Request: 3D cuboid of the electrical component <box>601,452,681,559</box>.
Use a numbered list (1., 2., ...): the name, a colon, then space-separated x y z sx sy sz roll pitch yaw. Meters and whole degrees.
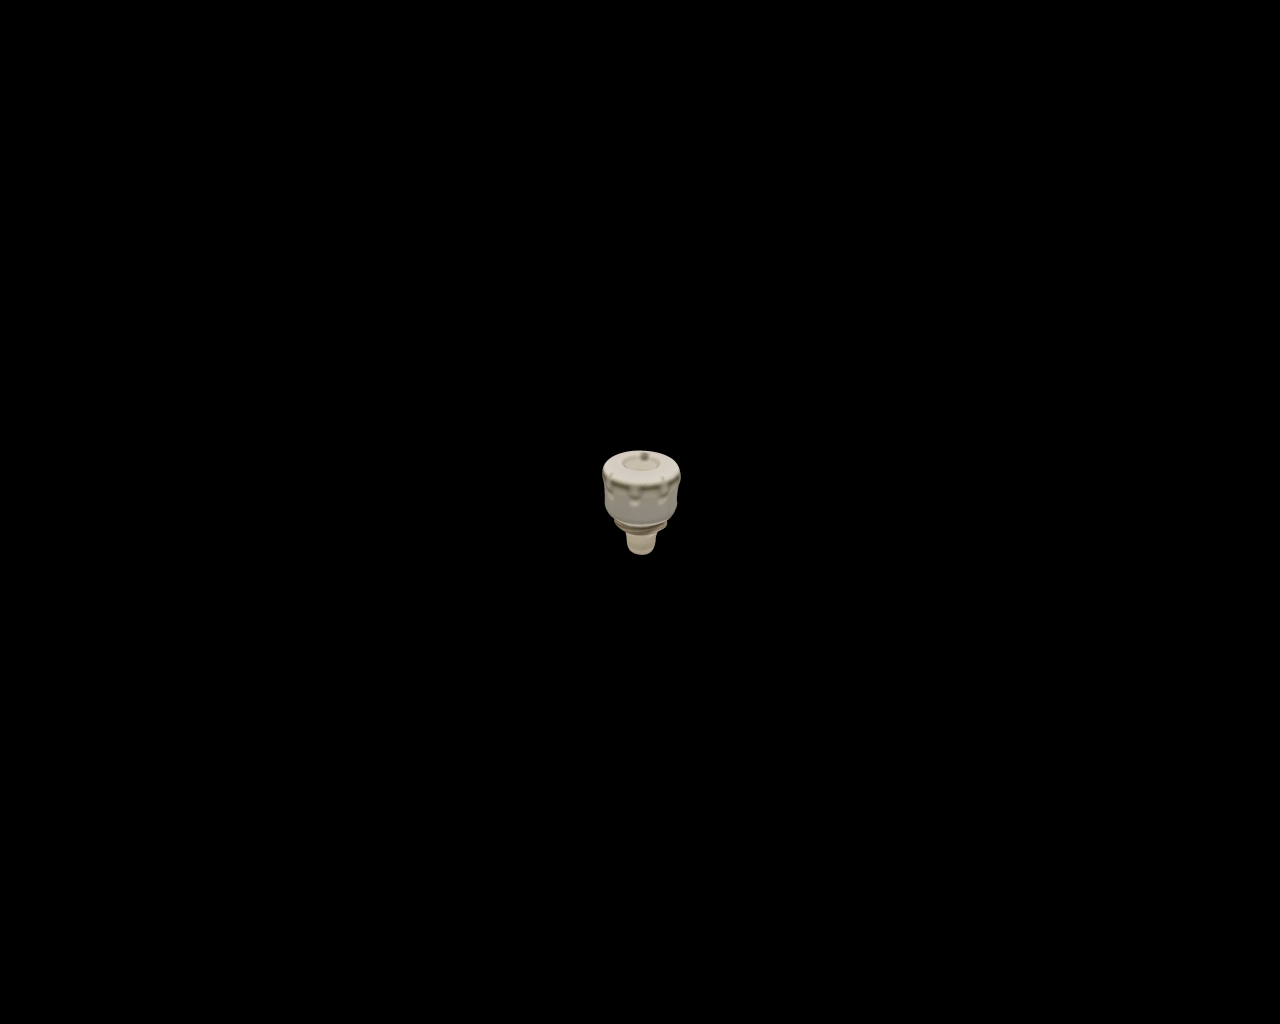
1. electrical component: 0.001 -0.003 0.650 0.048 0.062 0.048 0 27 0
